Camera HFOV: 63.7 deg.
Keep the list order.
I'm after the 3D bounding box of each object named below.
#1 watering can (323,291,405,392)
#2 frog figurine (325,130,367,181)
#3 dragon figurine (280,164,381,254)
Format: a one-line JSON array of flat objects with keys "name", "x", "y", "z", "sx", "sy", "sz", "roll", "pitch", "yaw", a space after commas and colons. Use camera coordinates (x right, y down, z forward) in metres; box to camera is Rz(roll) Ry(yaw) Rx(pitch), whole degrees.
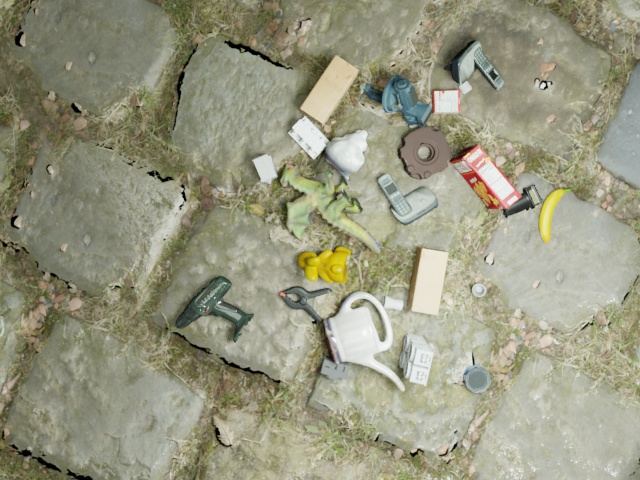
[{"name": "watering can", "x": 0.137, "y": 0.348, "z": 1.689, "sx": 0.224, "sy": 0.350, "sz": 0.103, "roll": -17, "pitch": -10, "yaw": 2}, {"name": "frog figurine", "x": 0.098, "y": -0.294, "z": 1.672, "sx": 0.139, "sy": 0.159, "sz": 0.121, "roll": 45, "pitch": 7, "yaw": 38}, {"name": "dragon figurine", "x": 0.005, "y": -0.086, "z": 1.702, "sx": 0.241, "sy": 0.411, "sz": 0.123, "roll": -29, "pitch": -3, "yaw": 14}]
